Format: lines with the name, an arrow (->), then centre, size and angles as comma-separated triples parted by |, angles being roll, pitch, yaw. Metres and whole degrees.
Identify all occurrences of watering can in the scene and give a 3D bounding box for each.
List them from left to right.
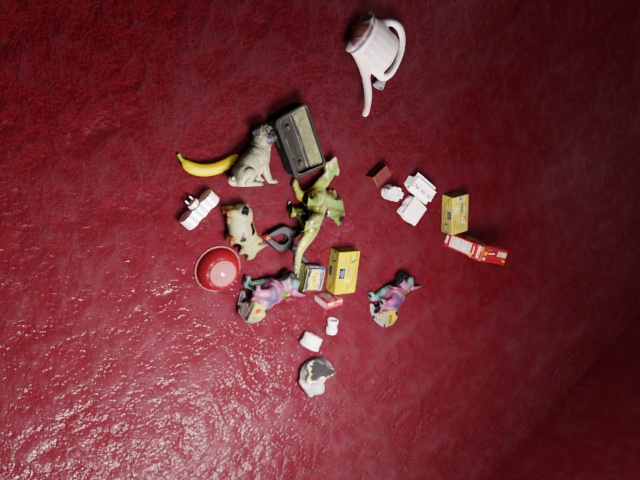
watering can -> 0.175, -0.619, 1.764 | 0.222, 0.104, 0.349 | 31, 83, -34

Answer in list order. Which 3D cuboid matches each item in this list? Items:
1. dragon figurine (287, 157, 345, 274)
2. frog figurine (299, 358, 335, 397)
dragon figurine -> 0.006, -0.091, 1.813 | 0.243, 0.122, 0.408 | 0, 98, -41
frog figurine -> -0.019, 0.536, 2.017 | 0.139, 0.124, 0.156 | -34, 157, -29
